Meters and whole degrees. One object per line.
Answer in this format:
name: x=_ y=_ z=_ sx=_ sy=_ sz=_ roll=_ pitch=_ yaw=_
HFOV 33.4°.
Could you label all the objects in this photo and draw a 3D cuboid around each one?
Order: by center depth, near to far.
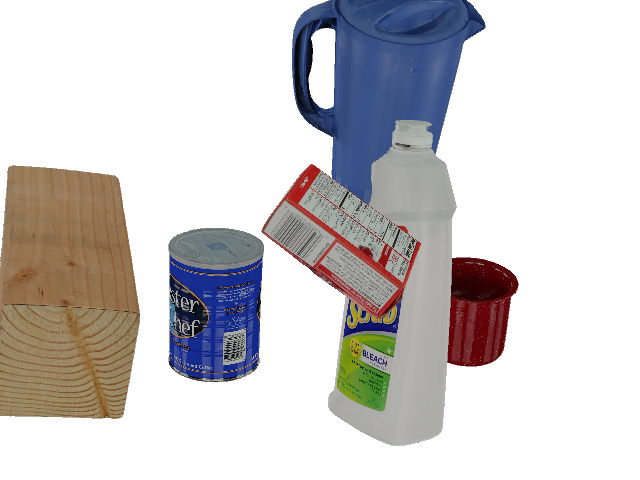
gelatin box: x=0.014 y=-0.001 z=0.642 sx=0.089 sy=0.030 sz=0.073 roll=37 pitch=24 yaw=-3
wood block: x=-0.192 y=0.031 z=0.793 sx=0.090 sy=0.091 sz=0.206 roll=5 pitch=28 yaw=-18
bleach bottle: x=0.060 y=0.029 z=0.850 sx=0.067 sy=0.251 sz=0.103 roll=-7 pitch=18 yaw=-34
mug: x=0.147 y=0.068 z=1.092 sx=0.093 sy=0.081 sz=0.117 roll=-3 pitch=28 yaw=-10
pitcher: x=0.062 y=-0.148 z=1.111 sx=0.149 sy=0.243 sz=0.144 roll=33 pitch=51 yaw=25
coffee can: x=-0.115 y=0.069 z=1.169 sx=0.103 sy=0.140 sz=0.103 roll=3 pitch=22 yaw=-1
